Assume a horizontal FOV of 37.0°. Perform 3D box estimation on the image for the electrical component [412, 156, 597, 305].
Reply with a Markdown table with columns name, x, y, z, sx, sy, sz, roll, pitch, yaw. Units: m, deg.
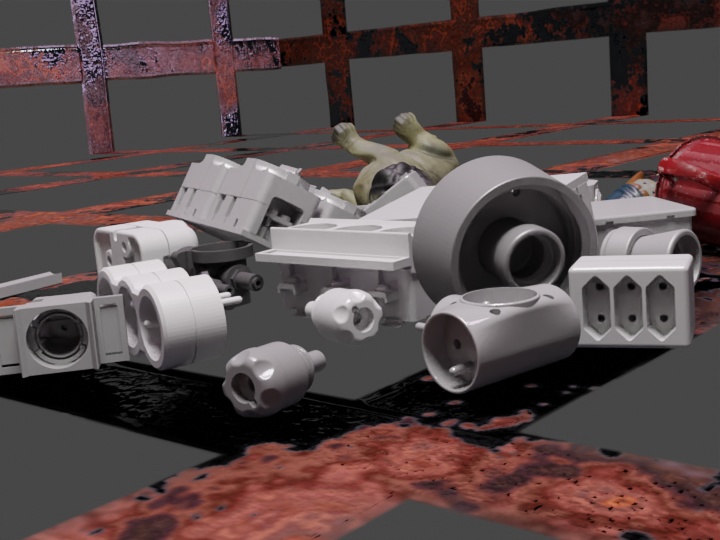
| name | x | y | z | sx | sy | sz | roll | pitch | yaw |
| --- | --- | --- | --- | --- | --- | --- | --- | --- | --- |
| electrical component | 0.093 | -0.012 | 0.656 | 0.108 | 0.108 | 0.060 | -8 | 17 | -18 |

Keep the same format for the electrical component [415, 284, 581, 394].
| name | x | y | z | sx | sy | sz | roll | pitch | yaw |
| --- | --- | --- | --- | --- | --- | --- | --- | --- | --- |
| electrical component | 0.064 | 0.033 | 0.582 | 0.077 | 0.044 | 0.079 | -13 | 13 | -37 |

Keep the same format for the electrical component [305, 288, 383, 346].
| name | x | y | z | sx | sy | sz | roll | pitch | yaw |
| --- | --- | --- | --- | --- | --- | --- | --- | --- | --- |
| electrical component | -0.014 | 0.028 | 0.674 | 0.035 | 0.035 | 0.061 | -11 | 10 | -32 |

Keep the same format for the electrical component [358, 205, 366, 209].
| name | x | y | z | sx | sy | sz | roll | pitch | yaw |
| --- | --- | --- | --- | --- | --- | --- | --- | --- | --- |
| electrical component | -0.032 | -0.039 | 1.027 | 0.081 | 0.042 | 0.064 | -4 | 9 | -2 |

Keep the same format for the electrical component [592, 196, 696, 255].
| name | x | y | z | sx | sy | sz | roll | pitch | yaw |
| --- | --- | --- | --- | --- | --- | --- | --- | --- | --- |
| electrical component | 0.200 | -0.024 | 0.825 | 0.100 | 0.048 | 0.099 | -6 | 10 | -6 |

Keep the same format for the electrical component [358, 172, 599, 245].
| name | x | y | z | sx | sy | sz | roll | pitch | yaw |
| --- | --- | --- | --- | --- | --- | --- | --- | --- | --- |
| electrical component | 0.085 | -0.023 | 0.781 | 0.150 | 0.061 | 0.089 | -1 | 20 | 42 |

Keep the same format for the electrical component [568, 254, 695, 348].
| name | x | y | z | sx | sy | sz | roll | pitch | yaw |
| --- | --- | --- | --- | --- | --- | --- | --- | --- | --- |
| electrical component | 0.163 | 0.014 | 0.635 | 0.066 | 0.047 | 0.077 | -1 | 11 | 22 |

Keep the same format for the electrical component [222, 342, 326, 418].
| name | x | y | z | sx | sy | sz | roll | pitch | yaw |
| --- | --- | --- | --- | --- | --- | --- | --- | --- | --- |
| electrical component | -0.040 | 0.053 | 0.549 | 0.035 | 0.035 | 0.061 | 3 | 10 | 35 |

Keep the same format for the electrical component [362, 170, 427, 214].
| name | x | y | z | sx | sy | sz | roll | pitch | yaw |
| --- | --- | --- | --- | --- | --- | --- | --- | --- | --- |
| electrical component | 0.039 | -0.044 | 0.936 | 0.062 | 0.061 | 0.096 | -38 | 2 | 10 |

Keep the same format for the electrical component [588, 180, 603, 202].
| name | x | y | z | sx | sy | sz | roll | pitch | yaw |
| --- | --- | --- | --- | --- | --- | --- | --- | --- | --- |
| electrical component | 0.184 | -0.054 | 0.987 | 0.080 | 0.051 | 0.080 | -4 | 10 | 1 |

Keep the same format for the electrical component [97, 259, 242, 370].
| name | x | y | z | sx | sy | sz | roll | pitch | yaw |
| --- | --- | --- | --- | --- | --- | --- | --- | --- | --- |
| electrical component | -0.113 | 0.024 | 0.689 | 0.074 | 0.052 | 0.138 | -10 | 12 | -28 |

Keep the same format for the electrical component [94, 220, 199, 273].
| name | x | y | z | sx | sy | sz | roll | pitch | yaw |
| --- | --- | --- | --- | --- | --- | --- | --- | --- | --- |
| electrical component | -0.175 | -0.011 | 0.901 | 0.059 | 0.053 | 0.095 | -12 | 13 | -36 |

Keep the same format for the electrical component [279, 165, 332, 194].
| name | x | y | z | sx | sy | sz | roll | pitch | yaw |
| --- | --- | --- | --- | --- | --- | --- | --- | --- | --- |
| electrical component | -0.062 | -0.061 | 1.092 | 0.057 | 0.078 | 0.058 | 16 | 16 | 1 |

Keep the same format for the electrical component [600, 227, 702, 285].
| name | x | y | z | sx | sy | sz | roll | pitch | yaw |
| --- | --- | --- | --- | --- | --- | --- | --- | --- | --- |
| electrical component | 0.200 | -0.007 | 0.742 | 0.045 | 0.045 | 0.055 | -14 | 13 | -41 |

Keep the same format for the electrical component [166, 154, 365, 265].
| name | x | y | z | sx | sy | sz | roll | pitch | yaw |
| --- | --- | --- | --- | --- | --- | --- | --- | --- | --- |
| electrical component | -0.076 | -0.045 | 0.897 | 0.105 | 0.060 | 0.186 | 26 | -5 | -28 |

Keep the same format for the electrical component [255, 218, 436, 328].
| name | x | y | z | sx | sy | sz | roll | pitch | yaw |
| --- | --- | --- | --- | --- | --- | --- | --- | --- | --- |
| electrical component | 0.000 | 0.000 | 0.740 | 0.121 | 0.063 | 0.079 | 4 | 14 | 39 |

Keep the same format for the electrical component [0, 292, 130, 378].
| name | x | y | z | sx | sy | sz | roll | pitch | yaw |
| --- | --- | --- | --- | --- | --- | --- | --- | --- | --- |
| electrical component | -0.187 | 0.038 | 0.675 | 0.081 | 0.042 | 0.064 | -5 | 9 | -8 |
